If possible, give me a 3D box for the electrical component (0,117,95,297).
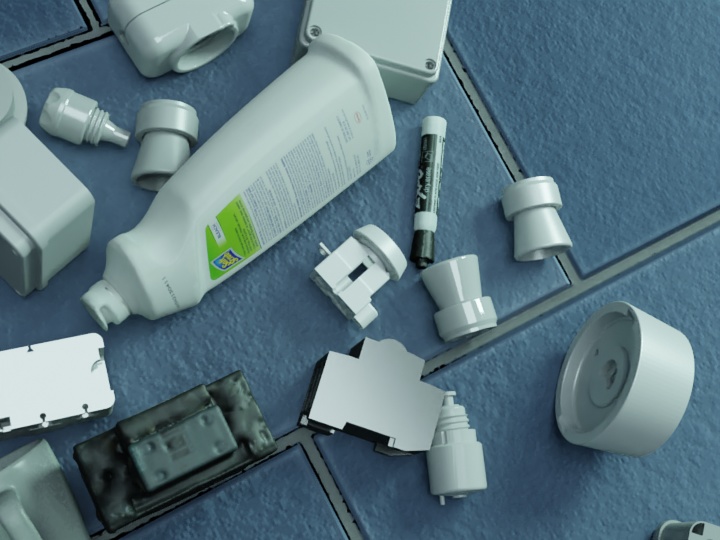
[{"bbox_3d":[-0.221,-0.037,0.697,0.078,0.113,0.057,45,67,0],"label":"electrical component"}]

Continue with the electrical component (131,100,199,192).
[{"bbox_3d":[-0.139,-0.088,0.767,0.045,0.045,0.055,5,74,-13],"label":"electrical component"}]

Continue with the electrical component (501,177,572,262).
[{"bbox_3d":[0.135,-0.039,0.824,0.045,0.045,0.055,-8,77,-16],"label":"electrical component"}]

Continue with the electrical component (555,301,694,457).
[{"bbox_3d":[0.196,0.083,0.777,0.060,0.108,0.108,21,71,-15],"label":"electrical component"}]

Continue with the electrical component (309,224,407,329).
[{"bbox_3d":[0.000,0.000,0.780,0.055,0.048,0.066,-42,89,-13],"label":"electrical component"}]

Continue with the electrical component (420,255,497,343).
[{"bbox_3d":[0.073,0.022,0.793,0.045,0.045,0.055,-14,80,-17],"label":"electrical component"}]

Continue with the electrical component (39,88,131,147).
[{"bbox_3d":[-0.193,-0.104,0.763,0.061,0.035,0.035,22,71,-11],"label":"electrical component"}]

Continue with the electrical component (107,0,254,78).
[{"bbox_3d":[-0.129,-0.185,0.791,0.095,0.053,0.059,-32,85,-20],"label":"electrical component"}]

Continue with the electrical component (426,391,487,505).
[{"bbox_3d":[0.067,0.126,0.765,0.040,0.040,0.078,-2,76,-15],"label":"electrical component"}]

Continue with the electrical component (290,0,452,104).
[{"bbox_3d":[0.011,-0.197,0.829,0.109,0.056,0.108,14,73,-10],"label":"electrical component"}]

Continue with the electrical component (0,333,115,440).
[{"bbox_3d":[-0.209,0.078,0.699,0.089,0.055,0.050,-11,79,-17],"label":"electrical component"}]

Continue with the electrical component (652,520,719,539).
[{"bbox_3d":[0.247,0.243,0.772,0.078,0.057,0.113,20,72,-8],"label":"electrical component"}]
